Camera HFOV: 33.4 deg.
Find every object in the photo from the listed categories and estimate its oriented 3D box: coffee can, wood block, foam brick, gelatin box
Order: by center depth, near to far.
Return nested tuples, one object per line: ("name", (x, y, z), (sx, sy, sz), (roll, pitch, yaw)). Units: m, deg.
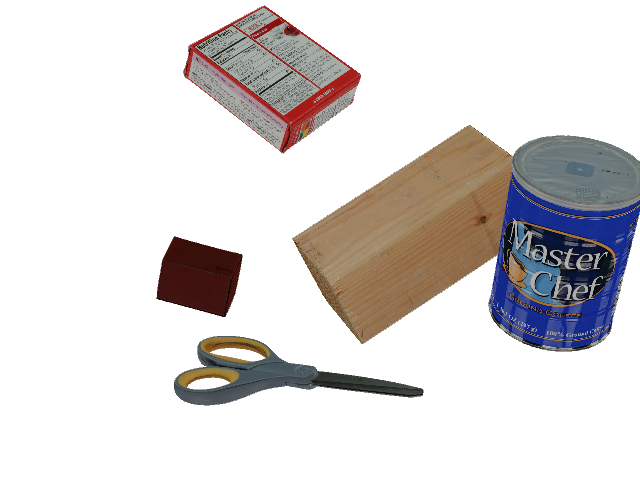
("gelatin box", (-0.031, -0.105, 0.685), (0.089, 0.030, 0.073), (38, 51, 16))
("coffee can", (0.194, 0.002, 0.847), (0.103, 0.140, 0.103), (2, 34, -2))
("wood block", (0.091, -0.007, 1.017), (0.206, 0.090, 0.090), (-32, 37, -7))
("foam brick", (-0.128, 0.038, 1.129), (0.078, 0.051, 0.053), (15, 31, 2))

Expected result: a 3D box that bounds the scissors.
("scissors", (-0.030, 0.112, 0.818), (0.202, 0.016, 0.096), (13, 32, 39))
